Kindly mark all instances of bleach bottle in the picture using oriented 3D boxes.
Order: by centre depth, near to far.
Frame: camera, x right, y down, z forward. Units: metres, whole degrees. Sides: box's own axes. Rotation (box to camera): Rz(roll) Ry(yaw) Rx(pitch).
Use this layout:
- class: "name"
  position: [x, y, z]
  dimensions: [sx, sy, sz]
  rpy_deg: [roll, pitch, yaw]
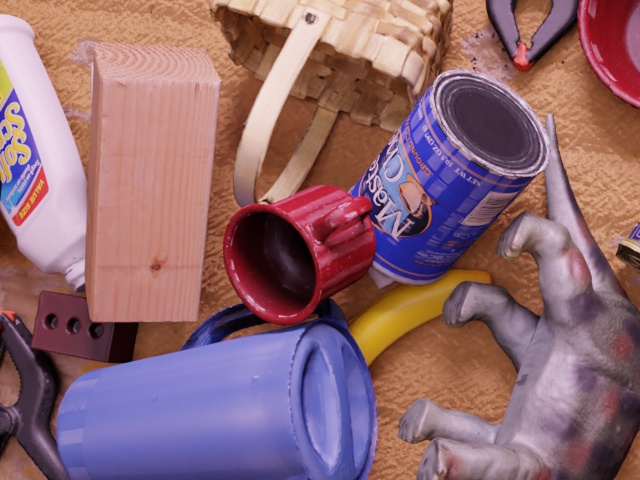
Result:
- class: "bleach bottle"
  position: [-0.257, -0.072, 0.964]
  dimensions: [0.103, 0.068, 0.251]
  rpy_deg: [-33, 79, 17]

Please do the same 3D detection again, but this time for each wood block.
- class: "wood block"
  position: [-0.139, -0.045, 0.856]
  dimensions: [0.090, 0.090, 0.206]
  rpy_deg: [1, 117, -16]

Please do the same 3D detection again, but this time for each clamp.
- class: "clamp"
  position: [0.172, -0.229, 0.879]
  dimensions: [0.120, 0.039, 0.171]
  rpy_deg: [20, 90, 21]
- class: "clamp"
  position: [-0.267, 0.168, 0.954]
  dimensions: [0.165, 0.036, 0.210]
  rpy_deg: [-2, 83, 14]

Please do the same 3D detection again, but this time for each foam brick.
- class: "foam brick"
  position: [-0.206, 0.077, 0.940]
  dimensions: [0.078, 0.051, 0.053]
  rpy_deg: [8, 86, 16]

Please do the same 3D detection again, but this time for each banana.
- class: "banana"
  position: [0.054, 0.085, 0.879]
  dimensions: [0.069, 0.037, 0.198]
  rpy_deg: [40, 97, -6]

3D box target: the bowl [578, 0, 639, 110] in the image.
- class: "bowl"
  position: [0.284, -0.169, 0.833]
  dimensions: [0.162, 0.055, 0.162]
  rpy_deg: [-2, 83, 15]

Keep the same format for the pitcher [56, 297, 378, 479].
- class: "pitcher"
  position: [-0.084, 0.134, 0.850]
  dimensions: [0.243, 0.149, 0.145]
  rpy_deg: [-11, 98, 28]

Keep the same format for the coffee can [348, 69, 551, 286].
- class: "coffee can"
  position: [0.093, -0.045, 0.814]
  dimensions: [0.103, 0.102, 0.140]
  rpy_deg: [51, 135, 14]

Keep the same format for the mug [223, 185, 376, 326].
- class: "mug"
  position: [-0.005, 0.001, 0.791]
  dimensions: [0.093, 0.081, 0.117]
  rpy_deg: [55, 132, 8]

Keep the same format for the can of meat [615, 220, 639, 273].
- class: "can of meat"
  position: [0.269, -0.012, 0.797]
  dimensions: [0.057, 0.102, 0.084]
  rpy_deg: [33, 90, 16]
